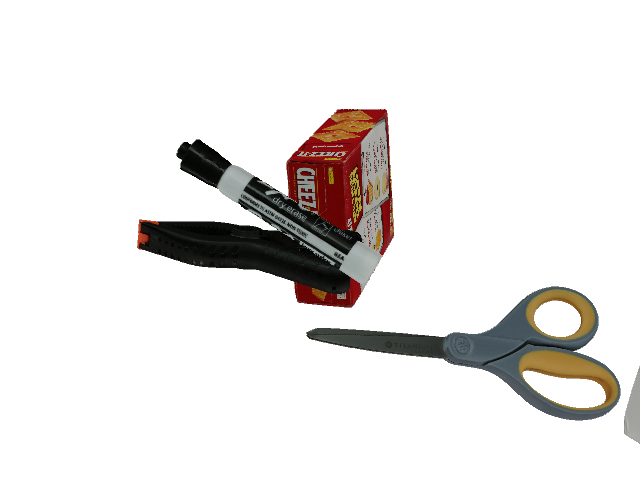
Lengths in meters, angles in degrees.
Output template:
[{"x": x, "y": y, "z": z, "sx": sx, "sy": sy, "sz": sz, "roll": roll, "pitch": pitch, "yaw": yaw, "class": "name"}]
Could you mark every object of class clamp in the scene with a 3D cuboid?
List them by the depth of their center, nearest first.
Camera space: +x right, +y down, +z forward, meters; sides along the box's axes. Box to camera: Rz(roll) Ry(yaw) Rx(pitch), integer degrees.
[{"x": -0.063, "y": 0.009, "z": 0.960, "sx": 0.210, "sy": 0.036, "sz": 0.164, "roll": 6, "pitch": 12, "yaw": -2, "class": "clamp"}]

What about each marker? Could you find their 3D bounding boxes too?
[{"x": -0.023, "y": -0.017, "z": 0.559, "sx": 0.121, "sy": 0.020, "sz": 0.020, "roll": 32, "pitch": 3, "yaw": 5, "class": "marker"}]

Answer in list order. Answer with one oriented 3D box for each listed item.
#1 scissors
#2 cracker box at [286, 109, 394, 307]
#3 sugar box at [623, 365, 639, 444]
[{"x": 0.097, "y": 0.053, "z": 0.672, "sx": 0.201, "sy": 0.096, "sz": 0.016, "roll": 20, "pitch": -31, "yaw": -5, "class": "scissors"}, {"x": 0.026, "y": -0.043, "z": 1.195, "sx": 0.072, "sy": 0.164, "sz": 0.213, "roll": 2, "pitch": 21, "yaw": 16, "class": "cracker box"}, {"x": 0.310, "y": 0.142, "z": 0.771, "sx": 0.048, "sy": 0.093, "sz": 0.176, "roll": -21, "pitch": 38, "yaw": -40, "class": "sugar box"}]
